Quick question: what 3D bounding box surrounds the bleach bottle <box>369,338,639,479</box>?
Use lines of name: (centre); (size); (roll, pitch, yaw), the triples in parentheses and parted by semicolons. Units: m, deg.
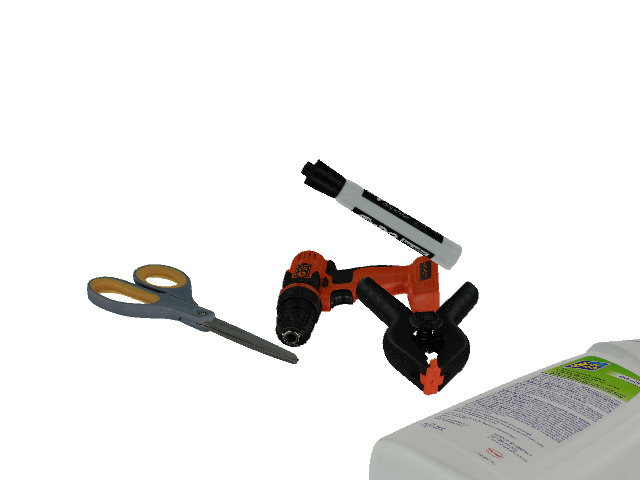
bleach bottle: (0.148, 0.108, 0.595); (0.250, 0.068, 0.103); (-17, 26, -38)

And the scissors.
scissors: (-0.096, 0.056, 0.884); (0.202, 0.016, 0.096); (13, 24, 17)

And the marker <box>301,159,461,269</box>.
marker: (0.040, -0.018, 0.717); (0.121, 0.020, 0.020); (31, -6, -9)

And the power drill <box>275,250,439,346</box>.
power drill: (0.044, 0.065, 1.237); (0.188, 0.057, 0.184); (0, 27, 7)

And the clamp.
clamp: (0.106, 0.082, 0.998); (0.120, 0.039, 0.171); (-7, 32, -6)
